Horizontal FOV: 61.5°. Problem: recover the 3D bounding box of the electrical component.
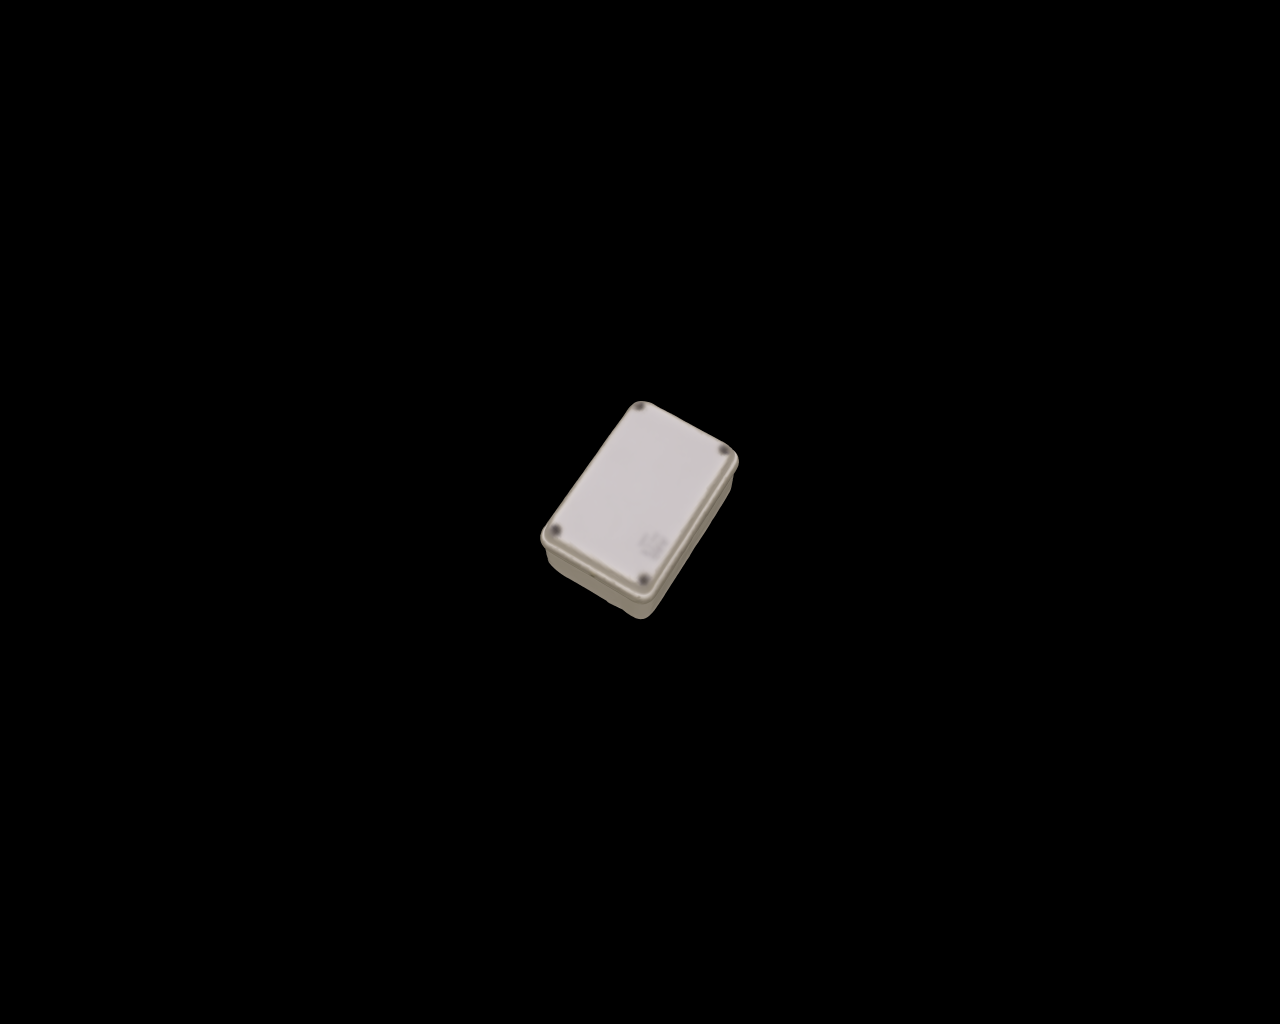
[{"bbox_3d":[0.001,-0.003,0.650,0.078,0.113,0.057,30,-19,12],"label":"electrical component"}]
